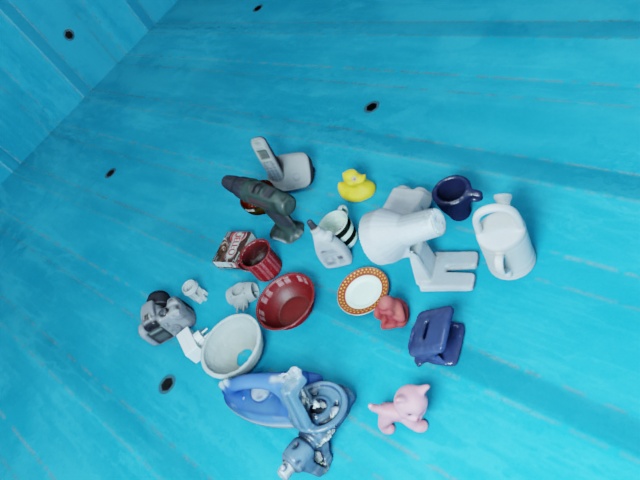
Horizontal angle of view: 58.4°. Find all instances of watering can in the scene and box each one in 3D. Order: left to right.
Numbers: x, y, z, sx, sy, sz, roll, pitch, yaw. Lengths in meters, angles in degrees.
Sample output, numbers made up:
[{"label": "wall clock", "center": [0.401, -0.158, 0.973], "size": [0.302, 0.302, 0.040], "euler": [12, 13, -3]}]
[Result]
[{"label": "watering can", "center": [0.367, -0.016, 1.163], "size": [0.100, 0.195, 0.172], "euler": [-22, 45, 15]}]

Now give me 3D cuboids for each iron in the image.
[{"label": "iron", "center": [-0.131, 0.324, 1.228], "size": [0.257, 0.142, 0.118], "euler": [-10, 50, 26]}]

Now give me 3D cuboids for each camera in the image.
[{"label": "camera", "center": [-0.427, 0.191, 1.555], "size": [0.143, 0.101, 0.136], "euler": [-29, 44, 8]}]

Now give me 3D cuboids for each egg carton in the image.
[{"label": "egg carton", "center": [0.206, -0.066, 1.397], "size": [0.107, 0.070, 0.150], "euler": [11, 61, 38]}]

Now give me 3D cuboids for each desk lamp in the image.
[{"label": "desk lamp", "center": [0.210, 0.012, 1.224], "size": [0.202, 0.214, 0.118], "euler": [-4, 53, 30]}]

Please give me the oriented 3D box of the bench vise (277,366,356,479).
[{"label": "bench vise", "center": [-0.020, 0.345, 1.084], "size": [0.121, 0.220, 0.207], "euler": [-5, 52, 29]}]

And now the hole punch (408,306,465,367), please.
[{"label": "hole punch", "center": [0.226, 0.193, 1.151], "size": [0.100, 0.091, 0.109], "euler": [-1, 54, 32]}]

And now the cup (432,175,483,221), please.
[{"label": "cup", "center": [0.327, -0.088, 1.321], "size": [0.117, 0.095, 0.092], "euler": [8, 59, 36]}]

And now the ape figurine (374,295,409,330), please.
[{"label": "ape figurine", "center": [0.151, 0.150, 1.233], "size": [0.076, 0.092, 0.077], "euler": [-45, 44, -9]}]

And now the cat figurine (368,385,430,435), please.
[{"label": "cat figurine", "center": [0.153, 0.313, 1.077], "size": [0.127, 0.118, 0.067], "euler": [-14, 48, 22]}]

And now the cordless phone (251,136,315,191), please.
[{"label": "cordless phone", "center": [-0.108, -0.228, 1.646], "size": [0.147, 0.186, 0.094], "euler": [-8, 51, 27]}]

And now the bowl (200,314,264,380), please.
[{"label": "bowl", "center": [-0.197, 0.265, 1.368], "size": [0.167, 0.075, 0.167], "euler": [-17, 47, 20]}]

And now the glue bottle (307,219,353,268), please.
[{"label": "glue bottle", "center": [0.013, 0.005, 1.383], "size": [0.078, 0.174, 0.037], "euler": [-12, 49, 24]}]

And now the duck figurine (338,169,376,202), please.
[{"label": "duck figurine", "center": [0.088, -0.154, 1.533], "size": [0.104, 0.086, 0.077], "euler": [1, 55, 33]}]

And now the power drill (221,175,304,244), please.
[{"label": "power drill", "center": [-0.139, -0.084, 1.528], "size": [0.228, 0.209, 0.076], "euler": [15, 63, 39]}]
